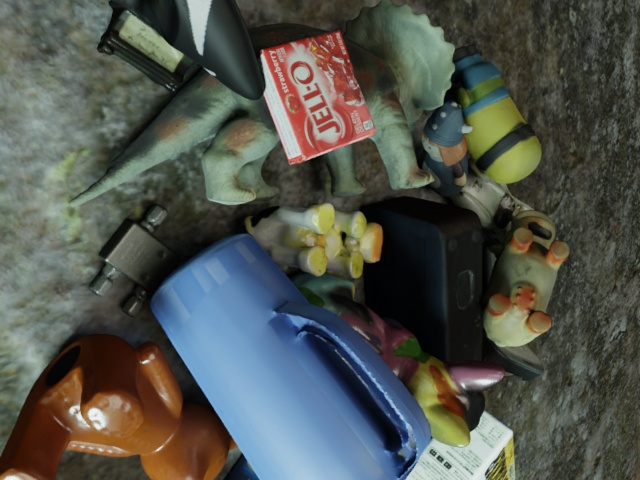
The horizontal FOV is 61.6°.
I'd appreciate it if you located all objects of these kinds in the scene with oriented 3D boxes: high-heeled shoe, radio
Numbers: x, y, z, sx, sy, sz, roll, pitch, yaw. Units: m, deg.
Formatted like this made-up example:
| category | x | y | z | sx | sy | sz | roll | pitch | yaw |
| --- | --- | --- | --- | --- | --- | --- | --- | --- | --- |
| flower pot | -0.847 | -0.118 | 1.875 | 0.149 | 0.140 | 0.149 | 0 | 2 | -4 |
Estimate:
| category | x | y | z | sx | sy | sz | roll | pitch | yaw |
| --- | --- | --- | --- | --- | --- | --- | --- | --- | --- |
| high-heeled shoe | -0.158 | -0.169 | 0.365 | 0.145 | 0.086 | 0.248 | -42 | 103 | -16 |
| radio | 0.121 | 0.069 | 0.636 | 0.073 | 0.131 | 0.229 | -17 | 109 | -34 |

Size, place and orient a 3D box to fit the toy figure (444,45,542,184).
| category | x | y | z | sx | sy | sz | roll | pitch | yaw |
| --- | --- | --- | --- | --- | --- | --- | --- | --- | --- |
| toy figure | 0.205 | -0.154 | 0.667 | 0.082 | 0.089 | 0.180 | -24 | 93 | -9 |

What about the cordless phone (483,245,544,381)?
| category | x | y | z | sx | sy | sz | roll | pitch | yaw |
| --- | --- | --- | --- | --- | --- | --- | --- | --- | --- |
| cordless phone | 0.274 | 0.110 | 0.814 | 0.146 | 0.089 | 0.184 | 26 | 64 | -39 |

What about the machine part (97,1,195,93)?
| category | x | y | z | sx | sy | sz | roll | pitch | yaw |
| --- | --- | --- | --- | --- | --- | --- | --- | --- | --- |
| machine part | -0.122 | -0.199 | 0.447 | 0.084 | 0.039 | 0.139 | 25 | 85 | -31 |

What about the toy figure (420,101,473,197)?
| category | x | y | z | sx | sy | sz | roll | pitch | yaw |
| --- | --- | --- | --- | --- | --- | --- | --- | --- | --- |
| toy figure | 0.150 | -0.105 | 0.641 | 0.058 | 0.064 | 0.154 | -60 | 155 | -15 |

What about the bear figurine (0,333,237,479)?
| category | x | y | z | sx | sy | sz | roll | pitch | yaw |
| --- | --- | --- | --- | --- | --- | --- | --- | --- | --- |
| bear figurine | -0.145 | 0.170 | 0.448 | 0.120 | 0.132 | 0.195 | -37 | 118 | 1 |

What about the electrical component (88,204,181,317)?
| category | x | y | z | sx | sy | sz | roll | pitch | yaw |
| --- | --- | --- | --- | --- | --- | --- | --- | --- | --- |
| electrical component | -0.155 | 0.017 | 0.471 | 0.063 | 0.021 | 0.094 | 45 | 69 | -36 |

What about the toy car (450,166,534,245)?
| category | x | y | z | sx | sy | sz | roll | pitch | yaw |
| --- | --- | --- | --- | --- | --- | --- | --- | --- | --- |
| toy car | 0.257 | -0.035 | 0.764 | 0.201 | 0.056 | 0.073 | 35 | 76 | -29 |

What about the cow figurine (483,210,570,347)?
| category | x | y | z | sx | sy | sz | roll | pitch | yaw |
| --- | --- | --- | --- | --- | --- | --- | --- | --- | --- |
| cow figurine | 0.252 | 0.044 | 0.670 | 0.127 | 0.086 | 0.195 | 94 | 20 | -59 |

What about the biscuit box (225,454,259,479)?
| category | x | y | z | sx | sy | sz | roll | pitch | yaw |
| --- | --- | --- | --- | --- | --- | --- | --- | --- | --- |
| biscuit box | -0.055 | 0.258 | 0.575 | 0.202 | 0.063 | 0.059 | -53 | 125 | -19 |

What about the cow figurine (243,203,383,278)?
| category | x | y | z | sx | sy | sz | roll | pitch | yaw |
| --- | --- | --- | --- | --- | --- | --- | --- | --- | --- |
| cow figurine | -0.001 | 0.000 | 0.561 | 0.167 | 0.098 | 0.068 | 8 | 89 | -59 |

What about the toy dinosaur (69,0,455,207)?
| category | x | y | z | sx | sy | sz | roll | pitch | yaw |
| --- | --- | --- | --- | --- | --- | --- | --- | --- | --- |
| toy dinosaur | -0.018 | -0.132 | 0.500 | 0.405 | 0.131 | 0.192 | -6 | 90 | -34 |

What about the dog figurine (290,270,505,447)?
| category | x | y | z | sx | sy | sz | roll | pitch | yaw |
| --- | --- | --- | --- | --- | --- | --- | --- | --- | --- |
| dog figurine | 0.067 | 0.122 | 0.547 | 0.108 | 0.219 | 0.191 | -53 | 127 | -23 |
